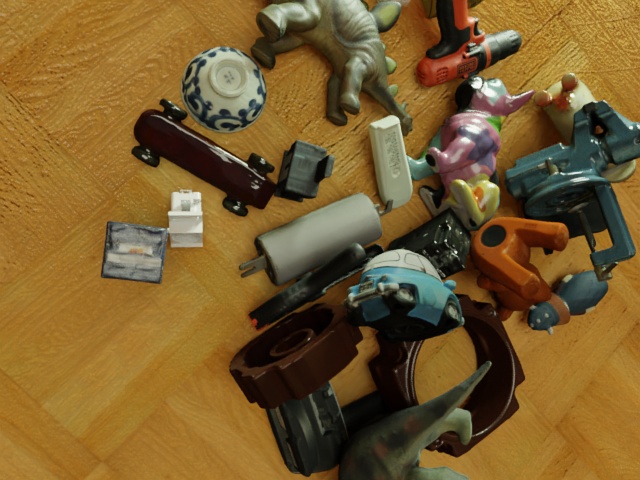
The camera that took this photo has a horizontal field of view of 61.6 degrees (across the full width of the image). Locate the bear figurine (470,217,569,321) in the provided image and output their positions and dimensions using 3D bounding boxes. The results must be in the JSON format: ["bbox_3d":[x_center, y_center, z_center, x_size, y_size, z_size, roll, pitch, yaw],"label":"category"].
[{"bbox_3d":[0.300,0.055,0.792,0.120,0.132,0.195,-51,130,-11],"label":"bear figurine"}]

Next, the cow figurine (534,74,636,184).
[{"bbox_3d":[0.441,-0.176,0.881,0.195,0.085,0.127,57,34,8],"label":"cow figurine"}]

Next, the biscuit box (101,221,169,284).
[{"bbox_3d":[-0.215,0.012,0.631,0.063,0.203,0.059,7,89,-17],"label":"biscuit box"}]

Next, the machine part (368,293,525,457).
[{"bbox_3d":[0.190,0.193,0.792,0.201,0.087,0.201,-27,97,-22],"label":"machine part"}]

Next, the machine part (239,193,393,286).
[{"bbox_3d":[-0.002,-0.002,0.760,0.243,0.079,0.079,-25,95,-16],"label":"machine part"}]

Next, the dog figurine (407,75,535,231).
[{"bbox_3d":[0.246,-0.141,0.822,0.219,0.108,0.191,-40,98,-16],"label":"dog figurine"}]

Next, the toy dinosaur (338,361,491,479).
[{"bbox_3d":[0.085,0.312,0.691,0.192,0.131,0.404,8,105,0],"label":"toy dinosaur"}]

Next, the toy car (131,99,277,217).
[{"bbox_3d":[-0.155,-0.109,0.731,0.202,0.053,0.089,29,96,-14],"label":"toy car"}]

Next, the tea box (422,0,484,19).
[{"bbox_3d":[0.196,-0.446,0.835,0.098,0.068,0.169,-21,95,-16],"label":"tea box"}]

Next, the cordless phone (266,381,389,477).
[{"bbox_3d":[0.021,0.236,0.768,0.184,0.089,0.146,-19,93,-27],"label":"cordless phone"}]

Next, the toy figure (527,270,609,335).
[{"bbox_3d":[0.400,0.105,0.880,0.154,0.064,0.057,-29,137,-10],"label":"toy figure"}]

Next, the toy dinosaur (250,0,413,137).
[{"bbox_3d":[-0.013,-0.327,0.757,0.471,0.105,0.198,42,70,-20],"label":"toy dinosaur"}]

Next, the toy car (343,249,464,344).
[{"bbox_3d":[0.101,0.065,0.675,0.161,0.109,0.103,26,51,-38],"label":"toy car"}]

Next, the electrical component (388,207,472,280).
[{"bbox_3d":[0.154,0.015,0.774,0.115,0.134,0.058,-31,103,29],"label":"electrical component"}]

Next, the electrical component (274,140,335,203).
[{"bbox_3d":[-0.022,-0.094,0.735,0.048,0.119,0.074,14,87,-15],"label":"electrical component"}]

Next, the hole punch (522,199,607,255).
[{"bbox_3d":[0.391,-0.057,0.879,0.116,0.092,0.142,-13,94,9],"label":"hole punch"}]

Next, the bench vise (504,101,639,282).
[{"bbox_3d":[0.391,-0.064,0.763,0.224,0.128,0.240,-17,70,20],"label":"bench vise"}]

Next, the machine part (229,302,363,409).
[{"bbox_3d":[-0.030,0.146,0.698,0.179,0.179,0.056,-32,100,-15],"label":"machine part"}]
